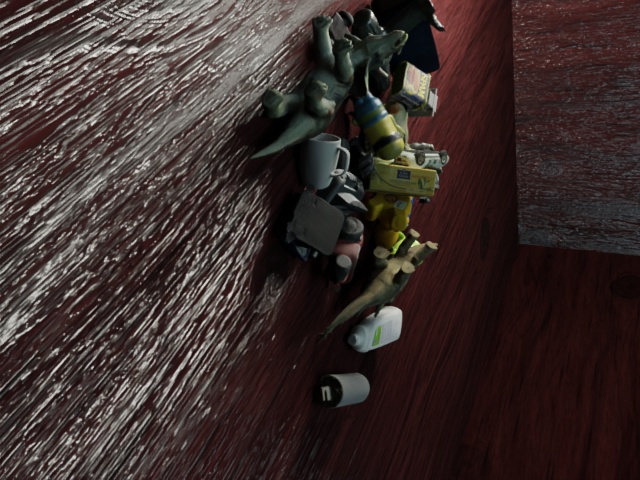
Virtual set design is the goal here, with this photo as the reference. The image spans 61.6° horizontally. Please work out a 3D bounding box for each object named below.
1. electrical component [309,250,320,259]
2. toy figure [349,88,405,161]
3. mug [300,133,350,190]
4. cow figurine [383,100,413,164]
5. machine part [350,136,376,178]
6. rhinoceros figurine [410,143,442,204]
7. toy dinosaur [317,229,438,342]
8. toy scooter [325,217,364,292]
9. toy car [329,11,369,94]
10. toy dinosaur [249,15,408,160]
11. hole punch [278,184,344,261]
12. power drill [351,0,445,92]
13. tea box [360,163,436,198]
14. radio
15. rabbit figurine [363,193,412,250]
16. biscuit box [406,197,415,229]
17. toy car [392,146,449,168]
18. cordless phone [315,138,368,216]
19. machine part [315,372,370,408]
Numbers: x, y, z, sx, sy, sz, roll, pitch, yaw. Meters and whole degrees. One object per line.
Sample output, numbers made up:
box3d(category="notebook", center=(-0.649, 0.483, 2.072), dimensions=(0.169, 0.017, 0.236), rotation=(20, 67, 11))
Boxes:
box3d(category="electrical component", center=(-0.002, -0.004, 1.195), dimensions=(0.094, 0.021, 0.063), rotation=(-54, 140, -42))
box3d(category="toy figure", center=(0.131, -0.270, 1.271), dimensions=(0.180, 0.082, 0.089), rotation=(58, 37, -16))
box3d(category="mug", center=(0.008, -0.158, 1.105), dimensions=(0.081, 0.110, 0.107), rotation=(-44, 146, -59))
box3d(category="cow figurine", center=(0.205, -0.282, 1.461), dimensions=(0.127, 0.086, 0.194), rotation=(-29, 120, -49))
box3d(category="machine part", center=(0.099, -0.196, 1.271), dimensions=(0.139, 0.039, 0.084), rotation=(-105, -175, -61))
box3d(category="rhinoceros figurine", center=(0.316, -0.207, 1.653), dimensions=(0.073, 0.112, 0.190), rotation=(-82, 158, -79))
box3d(category="toy dinosaur", center=(0.164, 0.109, 1.373), dimensions=(0.471, 0.105, 0.198), rotation=(-27, 149, -41))
box3d(category="toy scooter", center=(0.053, 0.043, 1.249), dimensions=(0.135, 0.075, 0.184), rotation=(99, 4, -49))
box3d(category="toy car", center=(0.056, -0.411, 1.186), dimensions=(0.089, 0.053, 0.202), rotation=(-55, 144, -8))
box3d(category="toy dinosaur", center=(0.000, -0.276, 1.038), dimensions=(0.405, 0.131, 0.192), rotation=(-52, 154, -10))
box3d(category="hole punch", center=(-0.029, -0.028, 1.096), dimensions=(0.115, 0.092, 0.142), rotation=(35, 64, -24))
box3d(category="power drill", center=(0.187, -0.479, 1.282), dimensions=(0.231, 0.207, 0.086), rotation=(41, 30, -50))
box3d(category="tea box", center=(0.194, -0.149, 1.351), dimensions=(0.098, 0.170, 0.068), rotation=(-164, -101, -77))
box3d(category="radio", center=(0.220, -0.521, 1.371), dimensions=(0.229, 0.131, 0.073), rotation=(56, 24, -49))
box3d(category="rabbit figurine", center=(0.183, -0.055, 1.462), dimensions=(0.162, 0.122, 0.173), rotation=(-62, 160, -50))
box3d(category="biscuit box", center=(0.243, -0.137, 1.578), dimensions=(0.062, 0.059, 0.202), rotation=(36, 64, -58))
box3d(category="toy car", center=(0.271, -0.219, 1.438), dimensions=(0.201, 0.074, 0.056), rotation=(-10, 115, -47))
box3d(category="cordless phone", center=(0.044, -0.151, 1.213), dimensions=(0.146, 0.089, 0.184), rotation=(13, 73, -61))
box3d(category="machine part", center=(0.058, 0.368, 1.326), dimensions=(0.243, 0.079, 0.079), rotation=(22, 76, -60))
